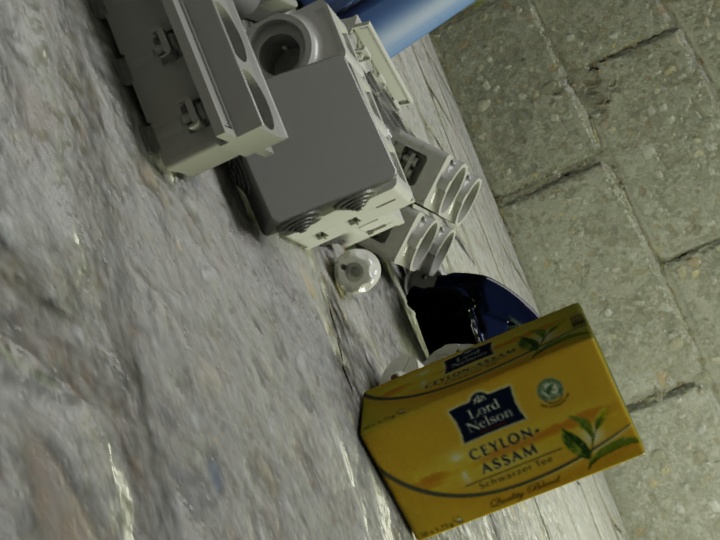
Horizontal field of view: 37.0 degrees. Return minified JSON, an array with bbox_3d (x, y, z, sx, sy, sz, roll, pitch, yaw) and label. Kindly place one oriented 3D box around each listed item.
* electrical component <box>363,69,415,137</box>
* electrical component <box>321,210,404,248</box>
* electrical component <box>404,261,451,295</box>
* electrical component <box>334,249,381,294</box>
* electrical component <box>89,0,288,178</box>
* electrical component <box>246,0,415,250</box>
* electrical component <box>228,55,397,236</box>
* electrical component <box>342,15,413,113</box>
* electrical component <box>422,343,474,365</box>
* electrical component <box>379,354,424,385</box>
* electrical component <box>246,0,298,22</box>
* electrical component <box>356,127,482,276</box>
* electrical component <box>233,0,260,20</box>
[{"bbox_3d":[0.004,-0.141,1.041,0.105,0.060,0.186,59,11,9],"label":"electrical component"},{"bbox_3d":[-0.029,-0.100,0.850,0.150,0.062,0.089,69,12,14],"label":"electrical component"},{"bbox_3d":[0.069,0.001,1.134,0.079,0.044,0.077,68,11,9],"label":"electrical component"},{"bbox_3d":[0.000,0.000,0.854,0.061,0.035,0.035,-20,86,-81],"label":"electrical component"},{"bbox_3d":[-0.095,-0.117,0.584,0.121,0.063,0.079,68,12,7],"label":"electrical component"},{"bbox_3d":[-0.034,-0.104,0.768,0.150,0.089,0.062,69,12,14],"label":"electrical component"},{"bbox_3d":[-0.037,-0.078,0.687,0.099,0.100,0.048,66,-17,7],"label":"electrical component"},{"bbox_3d":[-0.003,-0.207,1.170,0.121,0.079,0.063,54,38,-45],"label":"electrical component"},{"bbox_3d":[0.089,0.103,0.940,0.051,0.080,0.080,24,43,-67],"label":"electrical component"},{"bbox_3d":[0.039,0.093,0.822,0.081,0.043,0.043,45,24,-60],"label":"electrical component"},{"bbox_3d":[-0.071,-0.253,0.928,0.047,0.076,0.083,65,12,-4],"label":"electrical component"},{"bbox_3d":[0.055,-0.057,1.000,0.060,0.105,0.186,28,4,13],"label":"electrical component"},{"bbox_3d":[-0.104,-0.210,0.787,0.044,0.044,0.065,68,16,6],"label":"electrical component"}]
